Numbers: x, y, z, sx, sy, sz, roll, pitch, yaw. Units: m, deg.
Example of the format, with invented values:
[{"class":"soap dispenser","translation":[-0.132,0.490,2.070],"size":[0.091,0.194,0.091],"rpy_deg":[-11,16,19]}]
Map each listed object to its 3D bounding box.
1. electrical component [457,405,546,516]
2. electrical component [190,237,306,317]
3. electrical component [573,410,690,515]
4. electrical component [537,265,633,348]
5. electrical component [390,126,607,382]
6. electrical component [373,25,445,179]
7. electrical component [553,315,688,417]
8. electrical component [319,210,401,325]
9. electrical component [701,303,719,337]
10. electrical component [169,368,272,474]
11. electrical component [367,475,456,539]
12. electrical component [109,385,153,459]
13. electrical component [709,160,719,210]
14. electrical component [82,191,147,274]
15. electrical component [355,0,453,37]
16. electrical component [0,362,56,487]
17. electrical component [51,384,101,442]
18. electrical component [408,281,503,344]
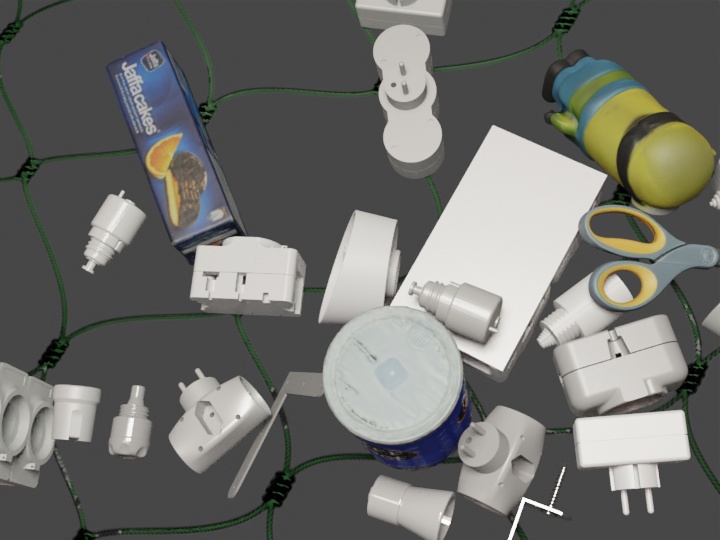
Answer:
[{"class":"electrical component","translation":[0.103,0.144,0.848],"size":[0.043,0.079,0.077],"rpy_deg":[15,72,44]},{"class":"electrical component","translation":[-0.096,0.006,0.939],"size":[0.089,0.050,0.055],"rpy_deg":[2,72,10]},{"class":"electrical component","translation":[0.214,0.153,0.843],"size":[0.083,0.047,0.075],"rpy_deg":[-6,76,7]},{"class":"electrical component","translation":[0.181,0.037,0.888],"size":[0.081,0.043,0.043],"rpy_deg":[-36,70,-4]},{"class":"electrical component","translation":[0.117,-0.012,0.906],"size":[0.105,0.060,0.186],"rpy_deg":[27,78,16]},{"class":"electrical component","translation":[0.042,-0.158,0.960],"size":[0.052,0.073,0.138],"rpy_deg":[-8,71,6]},{"class":"electrical component","translation":[0.210,0.081,0.864],"size":[0.095,0.053,0.059],"rpy_deg":[-17,70,3]},{"class":"electrical component","translation":[0.000,0.000,0.903],"size":[0.064,0.099,0.099],"rpy_deg":[8,73,5]},{"class":"electrical component","translation":[0.311,0.047,0.864],"size":[0.045,0.045,0.055],"rpy_deg":[-43,71,-6]},{"class":"electrical component","translation":[-0.127,0.118,0.910],"size":[0.077,0.043,0.079],"rpy_deg":[-40,59,0]},{"class":"electrical component","translation":[0.039,0.189,0.862],"size":[0.065,0.044,0.044],"rpy_deg":[15,74,18]},{"class":"electrical component","translation":[-0.194,0.130,0.922],"size":[0.035,0.035,0.061],"rpy_deg":[2,70,10]},{"class":"electrical component","translation":[0.335,-0.064,0.889],"size":[0.096,0.061,0.061],"rpy_deg":[-16,70,3]},{"class":"electrical component","translation":[-0.227,-0.032,0.978],"size":[0.040,0.040,0.078],"rpy_deg":[26,78,16]},{"class":"electrical component","translation":[0.040,-0.259,0.993],"size":[0.083,0.075,0.047],"rpy_deg":[9,74,12]},{"class":"electrical component","translation":[-0.310,0.123,0.880],"size":[0.062,0.150,0.089],"rpy_deg":[2,72,11]},{"class":"electrical component","translation":[-0.247,0.124,0.930],"size":[0.040,0.040,0.046],"rpy_deg":[2,78,10]},{"class":"electrical component","translation":[0.076,0.028,0.844],"size":[0.078,0.040,0.040],"rpy_deg":[22,76,15]}]
